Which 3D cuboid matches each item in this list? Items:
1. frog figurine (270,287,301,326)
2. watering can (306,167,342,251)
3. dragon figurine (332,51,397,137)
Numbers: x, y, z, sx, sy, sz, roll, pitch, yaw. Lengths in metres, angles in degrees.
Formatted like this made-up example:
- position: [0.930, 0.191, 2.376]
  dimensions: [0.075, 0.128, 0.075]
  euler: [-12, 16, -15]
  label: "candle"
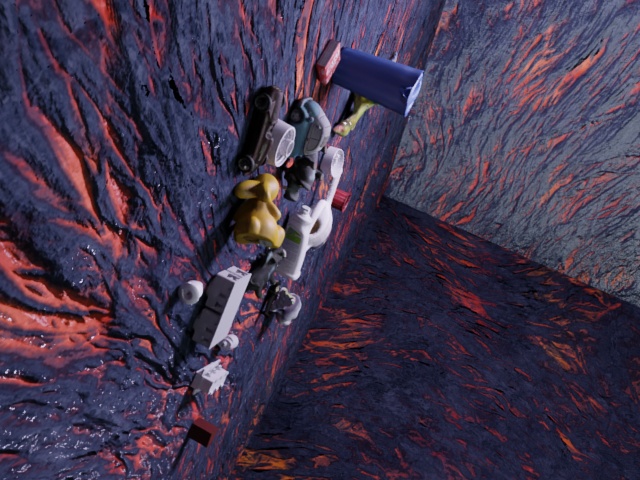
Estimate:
- position: [-0.132, 0.281, 2.065]
  dimensions: [0.156, 0.122, 0.141]
  euler: [80, 15, -53]
  label: "frog figurine"
- position: [0.006, -0.096, 1.901]
  dimensions: [0.351, 0.104, 0.222]
  euler: [-62, 171, -11]
  label: "watering can"
- position: [0.157, -0.503, 1.843]
  dimensions: [0.419, 0.122, 0.238]
  euler: [-55, -177, -40]
  label: "dragon figurine"
